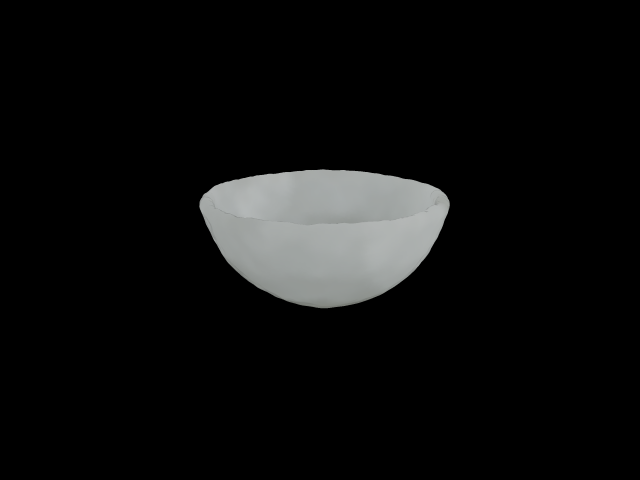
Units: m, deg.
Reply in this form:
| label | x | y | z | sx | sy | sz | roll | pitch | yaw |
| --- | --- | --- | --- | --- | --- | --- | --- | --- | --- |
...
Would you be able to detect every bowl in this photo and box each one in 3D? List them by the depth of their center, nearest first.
| label | x | y | z | sx | sy | sz | roll | pitch | yaw |
| --- | --- | --- | --- | --- | --- | --- | --- | --- | --- |
| bowl | 0.004 | 0.001 | 0.400 | 0.167 | 0.075 | 0.167 | 0 | 18 | 0 |
